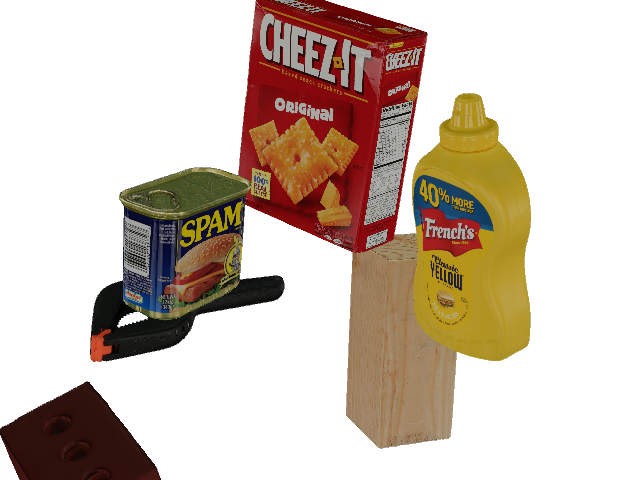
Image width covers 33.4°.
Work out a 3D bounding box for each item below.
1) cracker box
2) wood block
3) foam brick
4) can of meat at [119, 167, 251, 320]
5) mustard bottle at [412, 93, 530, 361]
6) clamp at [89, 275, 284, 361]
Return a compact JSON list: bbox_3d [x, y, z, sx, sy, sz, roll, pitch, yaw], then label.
[{"bbox_3d":[0.004,-0.114,1.035,0.164,0.214,0.071,25,30,33],"label":"cracker box"},{"bbox_3d":[0.088,0.104,1.138,0.090,0.206,0.091,-4,16,-21],"label":"wood block"},{"bbox_3d":[-0.115,0.120,0.528,0.052,0.051,0.078,-28,42,-25],"label":"foam brick"},{"bbox_3d":[-0.099,0.001,0.780,0.058,0.084,0.101,19,26,29],"label":"can of meat"},{"bbox_3d":[0.108,-0.013,0.773,0.058,0.192,0.096,-21,31,-31],"label":"mustard bottle"},{"bbox_3d":[-0.157,0.050,1.026,0.165,0.036,0.209,27,35,26],"label":"clamp"}]
